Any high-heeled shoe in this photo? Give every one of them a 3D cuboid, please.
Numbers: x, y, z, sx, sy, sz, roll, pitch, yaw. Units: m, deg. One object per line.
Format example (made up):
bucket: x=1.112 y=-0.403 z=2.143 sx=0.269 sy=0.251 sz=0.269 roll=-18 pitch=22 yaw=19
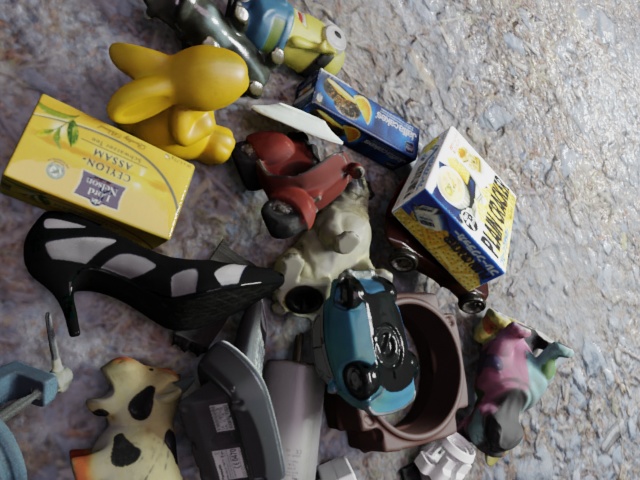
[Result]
high-heeled shoe: x=-0.172 y=0.019 z=0.569 sx=0.249 sy=0.086 sz=0.145 roll=-9 pitch=61 yaw=-24

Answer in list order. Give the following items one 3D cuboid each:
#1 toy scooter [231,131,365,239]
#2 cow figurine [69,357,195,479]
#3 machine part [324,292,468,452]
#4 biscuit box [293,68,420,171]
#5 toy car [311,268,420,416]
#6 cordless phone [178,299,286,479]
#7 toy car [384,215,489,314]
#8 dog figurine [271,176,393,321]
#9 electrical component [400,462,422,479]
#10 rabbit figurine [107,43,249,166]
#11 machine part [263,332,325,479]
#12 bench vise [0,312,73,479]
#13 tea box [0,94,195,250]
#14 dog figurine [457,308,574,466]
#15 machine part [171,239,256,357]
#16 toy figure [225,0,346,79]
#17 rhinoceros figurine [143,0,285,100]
toy scooter: x=-0.026 y=-0.084 z=0.661 sx=0.135 sy=0.184 sz=0.075 roll=-26 pitch=138 yaw=-8
cow figurine: x=-0.176 y=0.211 z=0.533 sx=0.127 sy=0.085 sz=0.195 roll=-15 pitch=85 yaw=-31
machine part: x=0.104 y=0.174 z=0.735 sx=0.201 sy=0.087 sz=0.201 roll=1 pitch=75 yaw=-34
biscuit box: x=0.059 y=-0.176 z=0.812 sx=0.202 sy=0.063 sz=0.059 roll=22 pitch=68 yaw=-28
toy car: x=0.038 y=0.117 z=0.608 sx=0.109 sy=0.103 sz=0.161 roll=0 pitch=72 yaw=-51
cordless phone: x=-0.078 y=0.155 z=0.590 sx=0.184 sy=0.089 sz=0.146 roll=-84 pitch=167 yaw=-63
toy car: x=0.162 y=0.034 z=0.762 sx=0.202 sy=0.053 sz=0.089 roll=29 pitch=47 yaw=-24
dog figurine: x=0.002 y=-0.001 z=0.722 sx=0.191 sy=0.172 sz=0.121 roll=-98 pitch=161 yaw=-54
electrical component: x=0.150 y=0.371 z=0.738 sx=0.075 sy=0.048 sz=0.119 roll=-6 pitch=83 yaw=-36
rabbit figurine: x=-0.152 y=-0.167 z=0.597 sx=0.162 sy=0.173 sz=0.122 roll=7 pitch=77 yaw=-38
machine part: x=-0.038 y=0.229 z=0.625 sx=0.079 sy=0.079 sz=0.243 roll=19 pitch=67 yaw=-29
bench vise: x=-0.307 y=0.155 z=0.424 sx=0.240 sy=0.224 sz=0.128 roll=-41 pitch=140 yaw=-68
tea box: x=-0.234 y=-0.066 z=0.577 sx=0.169 sy=0.068 sz=0.098 roll=23 pitch=66 yaw=-29
dog figurine: x=0.273 y=0.228 z=0.830 sx=0.108 sy=0.191 sz=0.219 roll=28 pitch=92 yaw=-6
machine part: x=-0.123 y=0.072 z=0.636 sx=0.084 sy=0.039 sz=0.139 roll=45 pitch=55 yaw=-23
toy figure: x=-0.047 y=-0.287 z=0.759 sx=0.180 sy=0.089 sz=0.082 roll=11 pitch=67 yaw=-24
rhinoceros figurine: x=-0.133 y=-0.258 z=0.676 sx=0.190 sy=0.112 sz=0.073 roll=35 pitch=87 yaw=-37
